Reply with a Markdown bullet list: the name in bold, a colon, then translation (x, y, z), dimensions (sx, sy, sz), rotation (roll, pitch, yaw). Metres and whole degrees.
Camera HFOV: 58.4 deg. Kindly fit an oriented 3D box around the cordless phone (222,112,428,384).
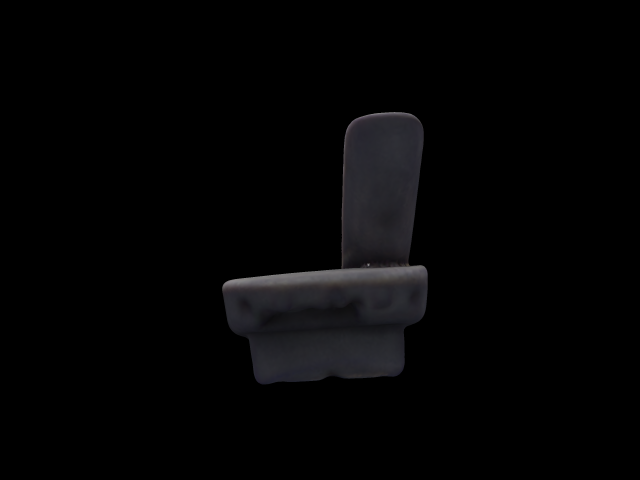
- **cordless phone**: translation (0.004, 0.001, 0.400), dimensions (0.148, 0.185, 0.094), rotation (-5, 28, -10)
